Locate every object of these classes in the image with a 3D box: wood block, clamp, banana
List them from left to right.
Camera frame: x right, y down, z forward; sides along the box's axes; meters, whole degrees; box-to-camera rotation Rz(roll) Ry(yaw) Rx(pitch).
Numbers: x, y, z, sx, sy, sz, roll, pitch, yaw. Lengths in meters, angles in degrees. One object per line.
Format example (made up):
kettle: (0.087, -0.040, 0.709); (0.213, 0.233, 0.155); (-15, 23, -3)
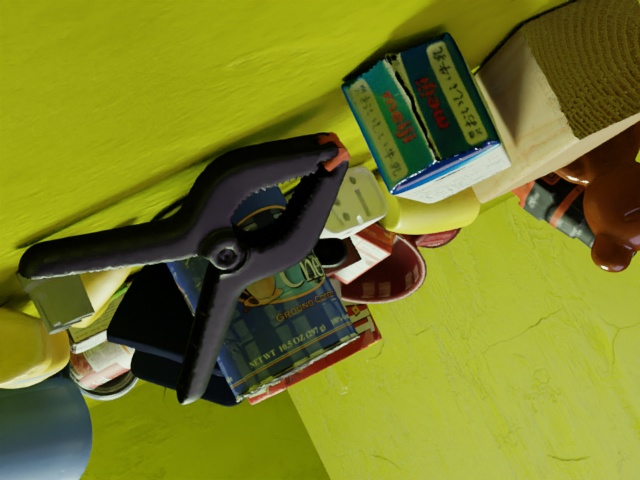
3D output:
banana: (-0.176, 0.036, 0.821); (0.069, 0.037, 0.198); (-48, -176, -18)
clamp: (-0.073, 0.000, 0.679); (0.210, 0.164, 0.036); (-45, -145, 10)
clamp: (-0.070, 0.008, 0.930); (0.120, 0.039, 0.172); (26, 154, -31)
wood block: (0.173, -0.105, 0.816); (0.090, 0.090, 0.206); (-25, 175, -12)

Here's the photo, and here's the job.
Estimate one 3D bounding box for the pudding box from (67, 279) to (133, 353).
pudding box: (-0.191, 0.066, 1.012); (0.113, 0.039, 0.090); (-27, 176, -17)

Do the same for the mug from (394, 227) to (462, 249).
mug: (0.102, -0.030, 1.257); (0.117, 0.093, 0.081); (-16, 176, 30)

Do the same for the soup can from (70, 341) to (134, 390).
soup can: (-0.217, 0.108, 1.143); (0.102, 0.068, 0.068); (-28, 175, 13)

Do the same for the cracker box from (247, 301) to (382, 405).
cracker box: (-0.032, 0.087, 1.317); (0.072, 0.164, 0.213); (-28, 175, 38)

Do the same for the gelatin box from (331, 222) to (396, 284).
gelatin box: (0.025, 0.003, 1.117); (0.089, 0.073, 0.030); (-38, -151, 49)

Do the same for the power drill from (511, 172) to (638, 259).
power drill: (0.279, -0.081, 1.076); (0.187, 0.184, 0.057); (-40, 161, -29)

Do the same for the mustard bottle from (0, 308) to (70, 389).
mustard bottle: (-0.241, 0.085, 0.811); (0.096, 0.058, 0.192); (-8, 174, -5)

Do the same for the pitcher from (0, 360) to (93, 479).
pitcher: (-0.324, 0.174, 0.948); (0.145, 0.149, 0.242); (-21, 169, 25)

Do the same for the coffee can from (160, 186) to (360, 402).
coffee can: (-0.048, 0.033, 0.784); (0.103, 0.140, 0.103); (-28, 173, -4)

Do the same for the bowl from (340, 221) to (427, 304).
bowl: (0.042, 0.005, 1.190); (0.162, 0.162, 0.055); (-31, -145, 45)

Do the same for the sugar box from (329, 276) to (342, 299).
sugar box: (-0.070, 0.067, 1.164); (0.176, 0.048, 0.093); (-1, -168, 11)

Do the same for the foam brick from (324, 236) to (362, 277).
foam brick: (-0.007, 0.001, 1.055); (0.051, 0.078, 0.053); (-25, 175, -38)

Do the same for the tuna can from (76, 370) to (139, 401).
tuna can: (-0.244, 0.138, 1.209); (0.086, 0.086, 0.034); (-25, 173, -14)
